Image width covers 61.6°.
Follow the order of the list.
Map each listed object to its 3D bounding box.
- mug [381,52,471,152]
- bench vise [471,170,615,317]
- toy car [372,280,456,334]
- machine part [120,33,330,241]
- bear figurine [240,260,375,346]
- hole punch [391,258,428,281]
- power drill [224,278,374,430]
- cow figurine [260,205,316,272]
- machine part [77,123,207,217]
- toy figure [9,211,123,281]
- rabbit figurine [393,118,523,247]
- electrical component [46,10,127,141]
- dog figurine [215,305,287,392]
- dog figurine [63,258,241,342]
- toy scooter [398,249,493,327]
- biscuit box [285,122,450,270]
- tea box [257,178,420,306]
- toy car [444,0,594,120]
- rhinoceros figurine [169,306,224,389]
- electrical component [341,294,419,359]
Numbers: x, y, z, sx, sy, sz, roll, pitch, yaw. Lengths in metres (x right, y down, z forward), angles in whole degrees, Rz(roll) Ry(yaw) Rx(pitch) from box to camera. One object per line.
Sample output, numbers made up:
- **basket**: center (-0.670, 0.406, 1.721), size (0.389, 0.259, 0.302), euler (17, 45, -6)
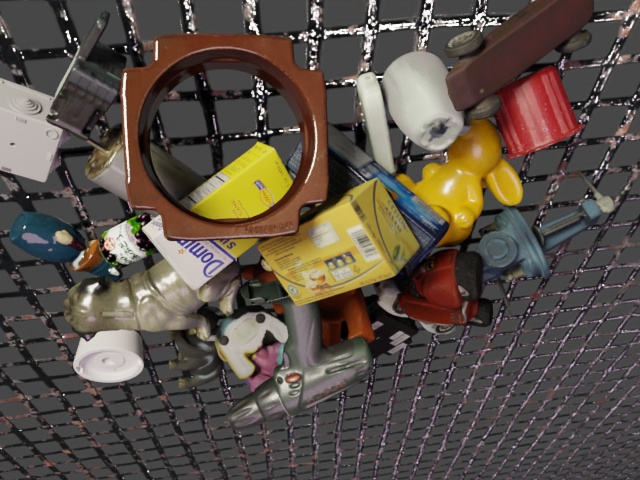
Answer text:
- **mug**: center (0.129, -0.147, 0.618), size (0.109, 0.107, 0.081), euler (23, 129, -30)
- **bench vise**: center (0.316, 0.005, 0.805), size (0.241, 0.129, 0.223), euler (-28, 153, 11)
- **toy car**: center (0.166, 0.108, 0.928), size (0.201, 0.074, 0.056), euler (29, 121, -36)
- **machine part**: center (-0.095, -0.102, 0.558), size (0.201, 0.087, 0.200), euler (-3, 95, -12)
- **bear figurine**: center (-0.021, 0.094, 0.832), size (0.195, 0.132, 0.120), euler (19, 146, -38)
- **hole punch**: center (0.111, 0.025, 0.818), size (0.142, 0.092, 0.115), euler (9, 138, -27)
- **power drill**: center (-0.047, 0.152, 0.756), size (0.232, 0.086, 0.207), euler (-16, 103, -5)
- **cow figurine**: center (0.000, -0.003, 0.743), size (0.167, 0.098, 0.068), euler (-2, 153, -7)
- **machine part**: center (-0.190, -0.064, 0.657), size (0.079, 0.079, 0.243), euler (-35, 134, 23)
- **toy figure**: center (-0.330, 0.012, 0.722), size (0.154, 0.064, 0.058), euler (34, 84, -44)
- **rabbit figurine**: center (0.190, -0.078, 0.708), size (0.162, 0.122, 0.173), euler (7, 116, -24)
- **electrical component**: center (-0.226, -0.168, 0.540), size (0.047, 0.075, 0.119), euler (27, 123, -34)
- **dog figurine**: center (-0.101, 0.199, 0.918), size (0.191, 0.108, 0.219), euler (45, 162, -3)
- **dog figurine**: center (-0.216, 0.058, 0.705), size (0.190, 0.121, 0.172), euler (8, 118, -46)
- **toy scooter**: center (0.165, 0.072, 0.756), size (0.135, 0.075, 0.183), euler (2, 149, 26)
- **biscuit box**: center (0.057, -0.054, 0.651), size (0.203, 0.059, 0.062), euler (42, 127, 8)
- **tea box**: center (0.017, 0.007, 0.626), size (0.170, 0.068, 0.098), euler (-20, 105, 45)
- **toy car**: center (0.208, -0.208, 0.567), size (0.202, 0.053, 0.089), euler (-37, 125, -9)
- **rhinoceros figurine**: center (-0.205, 0.189, 0.931), size (0.112, 0.073, 0.190), euler (-1, 137, -10)
- **electrical component**: center (0.109, 0.162, 0.986), size (0.115, 0.058, 0.134), euler (-35, 134, 26)
